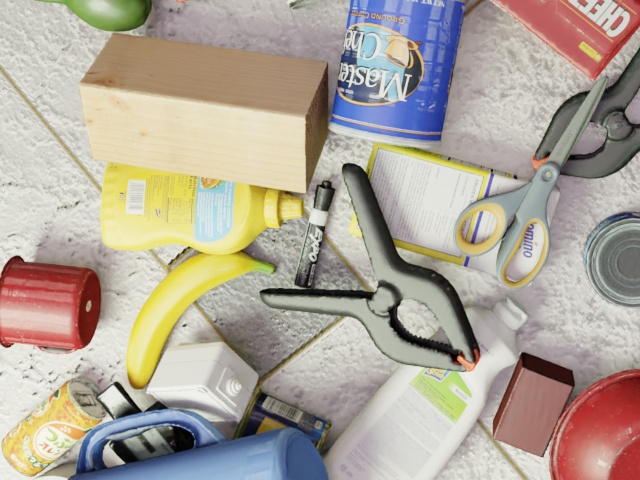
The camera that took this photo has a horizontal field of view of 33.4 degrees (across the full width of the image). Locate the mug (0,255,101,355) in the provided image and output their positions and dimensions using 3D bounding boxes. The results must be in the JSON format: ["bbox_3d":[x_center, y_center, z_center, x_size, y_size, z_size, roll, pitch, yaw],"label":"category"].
[{"bbox_3d":[-0.267,0.074,1.066,0.081,0.093,0.117,5,132,5],"label":"mug"}]

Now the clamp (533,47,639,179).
[{"bbox_3d":[0.274,-0.099,0.947,0.172,0.039,0.120,-37,87,21],"label":"clamp"}]

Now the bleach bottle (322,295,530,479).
[{"bbox_3d":[0.110,0.159,1.014,0.102,0.068,0.251,41,102,0],"label":"bleach bottle"}]

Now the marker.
[{"bbox_3d":[-0.007,0.001,1.030,0.020,0.020,0.121,15,102,8],"label":"marker"}]

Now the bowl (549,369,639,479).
[{"bbox_3d":[0.292,0.200,0.962,0.162,0.055,0.162,-2,107,-7],"label":"bowl"}]

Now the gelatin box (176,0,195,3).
[{"bbox_3d":[-0.098,-0.266,0.996,0.089,0.030,0.073,-9,100,13],"label":"gelatin box"}]

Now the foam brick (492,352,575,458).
[{"bbox_3d":[0.199,0.154,0.999,0.051,0.053,0.078,21,104,6],"label":"foam brick"}]

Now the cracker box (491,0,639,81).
[{"bbox_3d":[0.175,-0.210,0.856,0.164,0.213,0.072,38,107,3],"label":"cracker box"}]

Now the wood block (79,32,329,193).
[{"bbox_3d":[-0.102,-0.117,0.977,0.206,0.090,0.090,9,135,9],"label":"wood block"}]

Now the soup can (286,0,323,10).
[{"bbox_3d":[-0.015,-0.267,0.959,0.068,0.068,0.102,-20,96,14],"label":"soup can"}]

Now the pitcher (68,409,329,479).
[{"bbox_3d":[-0.118,0.243,0.987,0.243,0.145,0.149,-20,119,19],"label":"pitcher"}]

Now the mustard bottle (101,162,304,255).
[{"bbox_3d":[-0.110,-0.035,1.022,0.192,0.058,0.096,2,82,10],"label":"mustard bottle"}]

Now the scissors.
[{"bbox_3d":[0.180,-0.056,0.940,0.096,0.016,0.202,15,102,6],"label":"scissors"}]

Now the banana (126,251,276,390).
[{"bbox_3d":[-0.137,0.068,1.058,0.198,0.037,0.069,-41,91,15],"label":"banana"}]

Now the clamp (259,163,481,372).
[{"bbox_3d":[0.052,0.055,0.974,0.210,0.036,0.165,44,115,6],"label":"clamp"}]

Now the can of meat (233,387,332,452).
[{"bbox_3d":[-0.045,0.210,1.055,0.084,0.057,0.102,24,103,5],"label":"can of meat"}]

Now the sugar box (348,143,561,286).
[{"bbox_3d":[0.123,-0.028,0.987,0.176,0.048,0.093,16,103,4],"label":"sugar box"}]

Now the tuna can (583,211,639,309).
[{"bbox_3d":[0.283,0.019,0.968,0.086,0.033,0.086,2,100,11],"label":"tuna can"}]

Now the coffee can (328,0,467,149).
[{"bbox_3d":[0.069,-0.159,0.944,0.103,0.102,0.140,11,101,9],"label":"coffee can"}]
